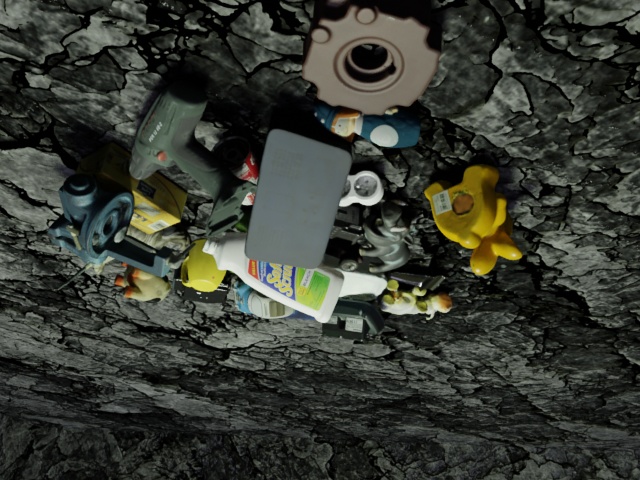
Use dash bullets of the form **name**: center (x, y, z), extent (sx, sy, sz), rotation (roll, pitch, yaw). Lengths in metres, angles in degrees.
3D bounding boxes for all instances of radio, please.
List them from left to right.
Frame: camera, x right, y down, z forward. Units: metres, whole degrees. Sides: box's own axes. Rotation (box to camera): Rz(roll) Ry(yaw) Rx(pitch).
- **radio**: center (-0.036, -0.068, 0.838), extent (0.131, 0.073, 0.229), rotation (12, 122, -6)

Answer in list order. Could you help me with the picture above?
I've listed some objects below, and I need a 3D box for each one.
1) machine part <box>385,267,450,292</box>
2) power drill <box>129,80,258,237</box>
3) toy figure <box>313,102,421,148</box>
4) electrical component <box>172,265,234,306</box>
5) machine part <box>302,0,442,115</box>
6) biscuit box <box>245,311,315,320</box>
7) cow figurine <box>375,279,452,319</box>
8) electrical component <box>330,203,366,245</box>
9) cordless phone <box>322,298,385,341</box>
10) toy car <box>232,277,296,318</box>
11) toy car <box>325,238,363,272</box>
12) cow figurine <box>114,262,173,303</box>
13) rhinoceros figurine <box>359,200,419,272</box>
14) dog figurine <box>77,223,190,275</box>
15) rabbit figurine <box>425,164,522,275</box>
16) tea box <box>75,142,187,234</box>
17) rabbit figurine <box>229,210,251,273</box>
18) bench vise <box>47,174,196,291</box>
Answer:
- **machine part**: center (0.205, 0.081, 1.175), extent (0.139, 0.039, 0.084), rotation (12, 154, -14)
- **power drill**: center (-0.197, -0.107, 0.811), extent (0.086, 0.207, 0.232), rotation (-26, 163, -43)
- **toy figure**: center (0.065, -0.169, 0.769), extent (0.155, 0.058, 0.064), rotation (8, 111, -2)
- **electrical component**: center (-0.277, 0.101, 1.261), extent (0.134, 0.058, 0.114), rotation (11, 146, -11)
- **machine part**: center (0.062, -0.230, 0.666), extent (0.179, 0.056, 0.179), rotation (3, 150, 2)
- **biscuit box**: center (-0.069, 0.152, 1.262), extent (0.202, 0.062, 0.059), rotation (7, 177, -27)
- **cow figurine**: center (0.216, 0.147, 1.251), extent (0.167, 0.068, 0.098), rotation (11, 154, -4)
- **electrical component**: center (0.021, -0.044, 0.962), extent (0.119, 0.075, 0.047), rotation (19, 147, -17)
- **cordless phone**: center (0.098, 0.173, 1.251), extent (0.147, 0.088, 0.184), rotation (1, -179, 34)
- **toy car**: center (-0.099, 0.115, 1.138), extent (0.162, 0.103, 0.109), rotation (-10, 121, -20)
- **toy car**: center (-0.002, -0.003, 1.012), extent (0.202, 0.089, 0.053), rotation (26, 128, -31)
- **cow figurine**: center (-0.381, 0.087, 1.186), extent (0.127, 0.085, 0.195), rotation (25, 175, -31)
- **rhinoceros figurine**: center (0.130, -0.003, 1.012), extent (0.112, 0.073, 0.190), rotation (-1, 149, 13)
- **dog figurine**: center (-0.365, -0.027, 1.044), extent (0.191, 0.121, 0.172), rotation (-13, 150, 2)
- **rabbit figurine**: center (0.278, -0.031, 0.896), extent (0.122, 0.162, 0.173), rotation (-32, 152, 28)
- **tea box**: center (-0.333, -0.086, 0.948), extent (0.098, 0.068, 0.169), rotation (-17, 141, 32)
- **rabbit figurine**: center (-0.104, 0.016, 1.074), extent (0.159, 0.121, 0.170), rotation (4, 168, -11)
- **bench vise**: center (-0.342, 0.003, 0.897), extent (0.241, 0.129, 0.223), rotation (25, 129, 5)
